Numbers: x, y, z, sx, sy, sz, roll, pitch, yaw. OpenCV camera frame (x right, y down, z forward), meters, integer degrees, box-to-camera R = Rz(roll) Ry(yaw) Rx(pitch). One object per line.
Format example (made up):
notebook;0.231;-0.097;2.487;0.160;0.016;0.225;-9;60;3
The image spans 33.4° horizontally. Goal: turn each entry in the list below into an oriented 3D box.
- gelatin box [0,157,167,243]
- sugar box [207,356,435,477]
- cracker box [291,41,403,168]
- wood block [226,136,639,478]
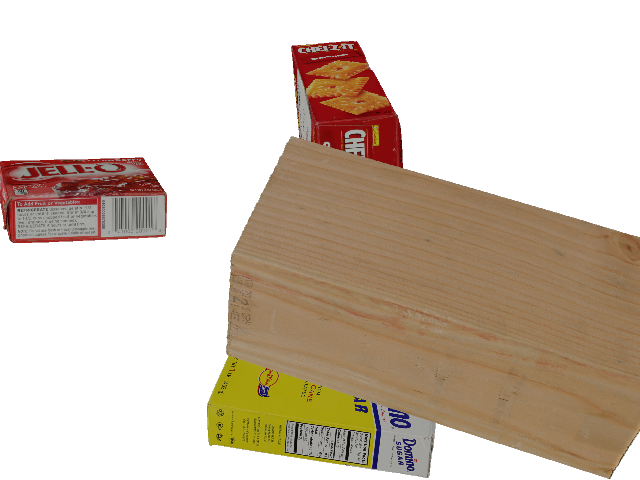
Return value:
gelatin box;-0.139;-0.025;0.617;0.089;0.030;0.073;-2;20;-19
sugar box;0.004;0.135;0.855;0.176;0.048;0.093;5;25;7
cracker box;0.022;-0.064;0.914;0.072;0.164;0.214;-6;26;-3
wood block;0.064;0.033;0.547;0.206;0.090;0.090;17;-40;8
